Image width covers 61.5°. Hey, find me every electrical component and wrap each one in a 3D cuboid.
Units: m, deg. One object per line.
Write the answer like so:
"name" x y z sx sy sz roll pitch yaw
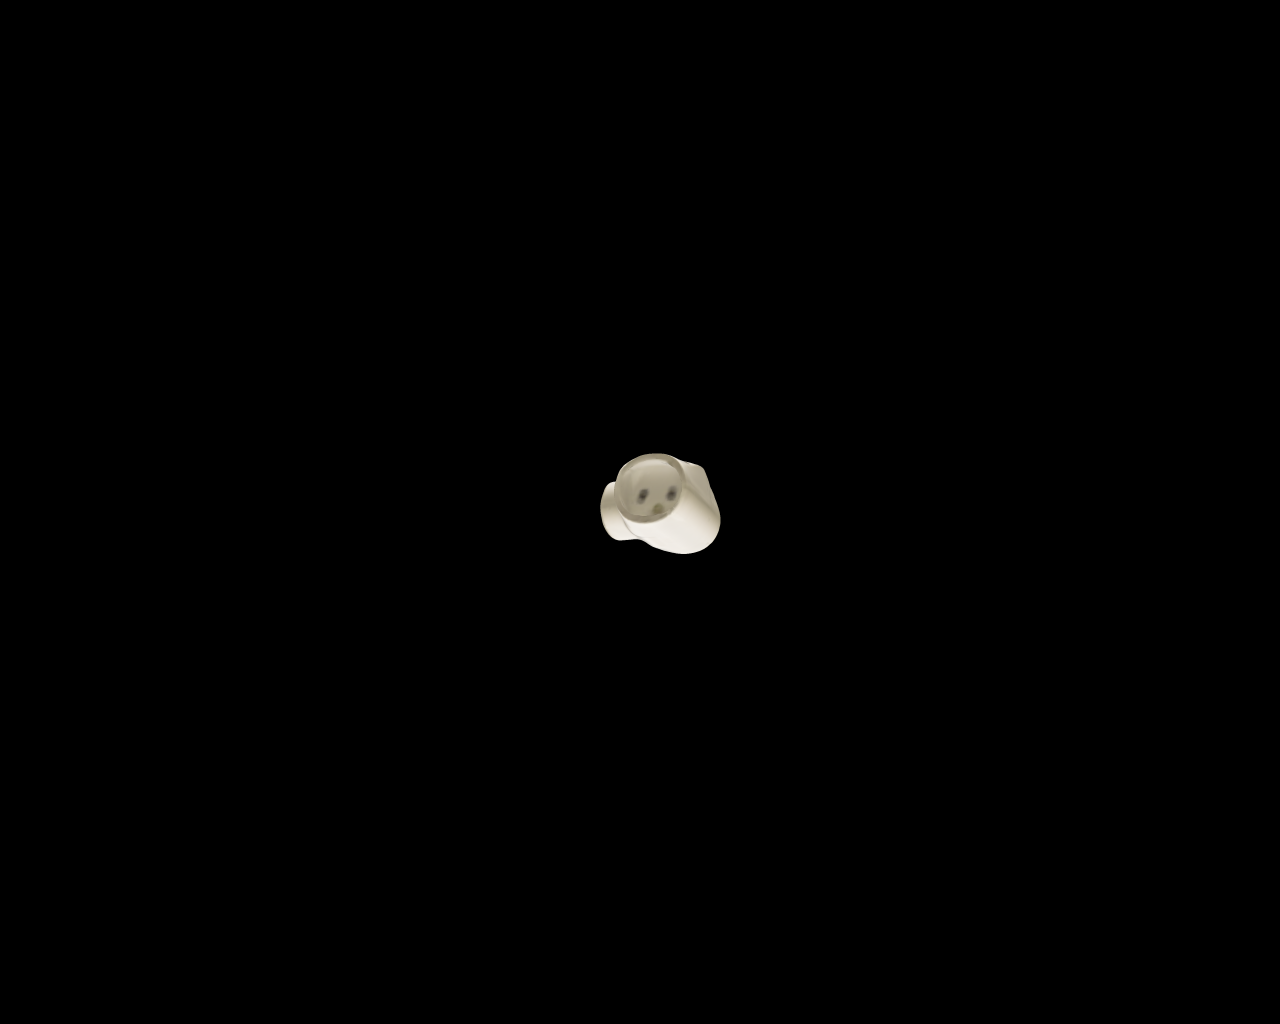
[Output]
"electrical component" 0.001 -0.003 0.650 0.079 0.043 0.077 -6 -17 19
